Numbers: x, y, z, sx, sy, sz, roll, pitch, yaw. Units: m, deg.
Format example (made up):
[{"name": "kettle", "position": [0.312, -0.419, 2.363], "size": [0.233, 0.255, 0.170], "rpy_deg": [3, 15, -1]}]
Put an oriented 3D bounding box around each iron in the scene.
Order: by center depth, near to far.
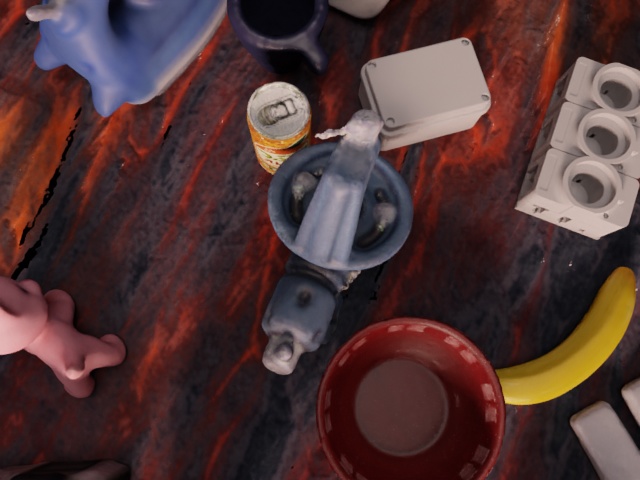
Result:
[{"name": "iron", "position": [-0.159, -0.249, 0.531], "size": [0.118, 0.141, 0.258], "rpy_deg": [37, 80, 5]}]

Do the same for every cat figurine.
[{"name": "cat figurine", "position": [-0.240, 0.077, 0.476], "size": [0.127, 0.118, 0.067], "rpy_deg": [37, 80, 5]}]

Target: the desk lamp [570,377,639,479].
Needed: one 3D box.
[{"name": "desk lamp", "position": [0.316, 0.214, 0.421], "size": [0.118, 0.213, 0.203], "rpy_deg": [-28, 81, -7]}]

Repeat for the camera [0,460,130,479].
[{"name": "camera", "position": [-0.232, 0.252, 0.450], "size": [0.143, 0.101, 0.137], "rpy_deg": [-3, 79, -3]}]

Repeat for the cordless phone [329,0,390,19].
[{"name": "cordless phone", "position": [0.021, -0.307, 0.527], "size": [0.147, 0.185, 0.094], "rpy_deg": [29, 79, 4]}]

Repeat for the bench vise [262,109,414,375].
[{"name": "bench vise", "position": [0.016, 0.003, 0.448], "size": [0.121, 0.220, 0.207], "rpy_deg": [3, 79, -1]}]

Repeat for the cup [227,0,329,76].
[{"name": "cup", "position": [-0.030, -0.192, 0.548], "size": [0.092, 0.095, 0.117], "rpy_deg": [-36, 82, -8]}]
